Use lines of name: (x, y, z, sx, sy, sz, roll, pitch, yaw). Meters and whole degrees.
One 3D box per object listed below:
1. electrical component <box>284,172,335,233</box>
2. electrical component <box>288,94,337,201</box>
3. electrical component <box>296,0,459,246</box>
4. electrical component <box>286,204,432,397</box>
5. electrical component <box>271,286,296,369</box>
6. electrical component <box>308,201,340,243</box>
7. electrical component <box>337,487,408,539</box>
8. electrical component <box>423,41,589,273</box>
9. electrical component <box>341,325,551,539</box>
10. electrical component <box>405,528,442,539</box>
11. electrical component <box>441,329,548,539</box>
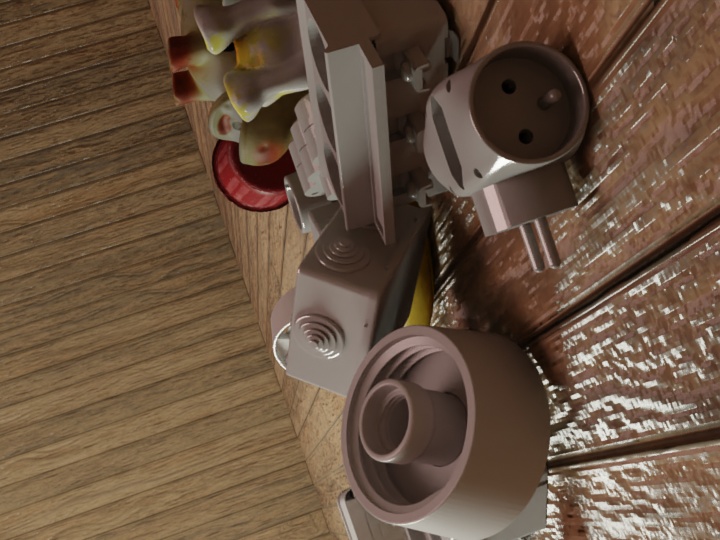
electrical component: (-0.033, -0.060, 0.886, 0.055, 0.047, 0.055, 162, 90, -81)
electrical component: (-0.011, -0.070, 0.721, 0.138, 0.052, 0.073, 124, 127, -79)
electrical component: (0.011, -0.083, 0.533, 0.121, 0.063, 0.078, 84, 165, -52)
electrical component: (-0.002, 0.013, 0.605, 0.099, 0.048, 0.099, -58, -17, -47)
electrical component: (-0.029, 0.057, 0.954, 0.064, 0.099, 0.099, -108, 7, -45)
electrical component: (0.000, 0.000, 0.810, 0.075, 0.047, 0.083, -120, 15, -51)
electrical component: (0.032, 0.251, 1.018, 0.057, 0.078, 0.113, 115, 136, -73)
electrical component: (0.058, -0.037, 0.404, 0.077, 0.043, 0.079, 151, 101, -81)
electrical component: (0.035, 0.079, 0.541, 0.108, 0.060, 0.108, -21, 62, 46)
electrical component: (0.067, 0.165, 0.696, 0.108, 0.060, 0.108, 162, 90, -81)
electrical component: (0.059, 0.101, 0.629, 0.078, 0.057, 0.113, 81, 167, -46)
